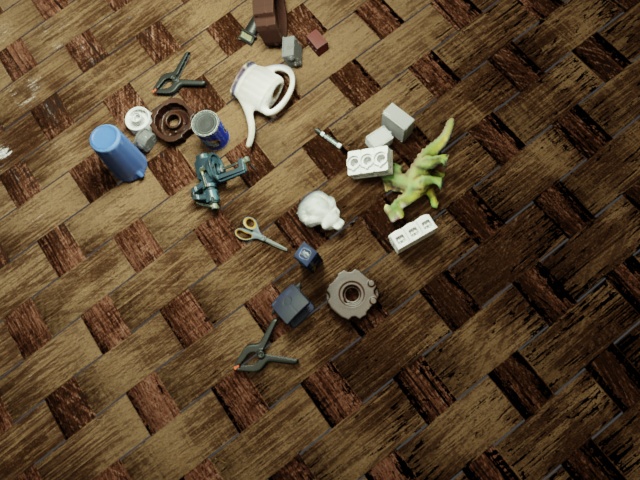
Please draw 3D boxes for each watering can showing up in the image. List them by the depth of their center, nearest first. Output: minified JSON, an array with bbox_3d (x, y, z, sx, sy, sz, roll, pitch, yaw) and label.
[{"bbox_3d":[-0.242,-0.528,1.924,0.225,0.103,0.350,31,81,13],"label":"watering can"}]

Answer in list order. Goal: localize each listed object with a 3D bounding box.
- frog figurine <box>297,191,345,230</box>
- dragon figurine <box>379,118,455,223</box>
[{"bbox_3d":[0.005,-0.090,1.780,0.139,0.120,0.161,-36,63,-23],"label":"frog figurine"},{"bbox_3d":[0.321,-0.248,1.799,0.243,0.120,0.415,10,76,17],"label":"dragon figurine"}]
